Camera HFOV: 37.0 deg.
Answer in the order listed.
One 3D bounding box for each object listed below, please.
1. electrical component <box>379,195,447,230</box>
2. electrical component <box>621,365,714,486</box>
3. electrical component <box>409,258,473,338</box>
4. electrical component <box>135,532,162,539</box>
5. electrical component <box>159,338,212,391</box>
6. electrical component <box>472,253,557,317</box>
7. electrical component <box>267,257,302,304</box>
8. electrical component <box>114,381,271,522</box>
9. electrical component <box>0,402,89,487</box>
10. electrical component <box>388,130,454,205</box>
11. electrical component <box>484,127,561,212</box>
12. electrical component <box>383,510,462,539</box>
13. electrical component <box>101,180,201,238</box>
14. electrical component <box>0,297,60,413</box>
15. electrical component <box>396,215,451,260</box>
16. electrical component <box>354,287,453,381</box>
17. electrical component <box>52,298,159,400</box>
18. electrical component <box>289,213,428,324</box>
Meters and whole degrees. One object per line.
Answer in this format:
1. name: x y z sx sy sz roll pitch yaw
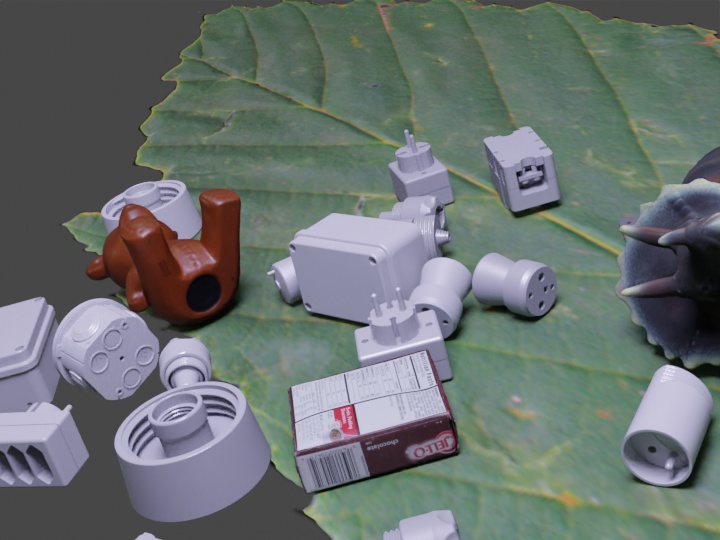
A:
1. electrical component: 0.049 -0.049 1.044 0.062 0.043 0.043 -3 29 28
2. electrical component: 0.197 0.093 0.678 0.043 0.043 0.081 2 31 32
3. electrical component: 0.065 0.024 0.881 0.045 0.045 0.055 -2 40 27
4. electrical component: -0.102 0.201 0.613 0.096 0.061 0.061 4 32 35
5. electrical component: -0.143 0.085 0.885 0.043 0.043 0.062 -18 27 -3
6. electrical component: 0.126 0.012 0.877 0.045 0.045 0.055 -34 32 -33
7. electrical component: -0.046 0.001 1.000 0.078 0.040 0.040 -24 27 -18
8. electrical component: -0.125 0.123 0.780 0.108 0.060 0.108 -13 26 6
9. electrical component: -0.256 0.131 0.854 0.083 0.047 0.075 -5 28 21
10. electrical component: 0.059 -0.107 1.115 0.047 0.076 0.065 -19 26 -7
11. electrical component: 0.160 -0.097 1.060 0.050 0.055 0.089 -16 26 0
12. electrical component: 0.030 0.167 0.627 0.062 0.043 0.043 -16 26 3
13. electrical component: -0.239 -0.064 1.214 0.108 0.060 0.108 -12 26 6
14. electrical component: -0.318 0.080 0.979 0.078 0.057 0.113 -15 26 1
15. electrical component: 0.045 -0.027 1.001 0.081 0.043 0.043 -6 28 20
16. electrical component: 0.028 0.049 0.823 0.066 0.076 0.047 -15 26 2
17. electrical component: -0.217 0.068 0.921 0.080 0.080 0.051 -34 36 -32
18. electrical component: 0.000 0.000 0.935 0.113 0.078 0.057 10 33 41
